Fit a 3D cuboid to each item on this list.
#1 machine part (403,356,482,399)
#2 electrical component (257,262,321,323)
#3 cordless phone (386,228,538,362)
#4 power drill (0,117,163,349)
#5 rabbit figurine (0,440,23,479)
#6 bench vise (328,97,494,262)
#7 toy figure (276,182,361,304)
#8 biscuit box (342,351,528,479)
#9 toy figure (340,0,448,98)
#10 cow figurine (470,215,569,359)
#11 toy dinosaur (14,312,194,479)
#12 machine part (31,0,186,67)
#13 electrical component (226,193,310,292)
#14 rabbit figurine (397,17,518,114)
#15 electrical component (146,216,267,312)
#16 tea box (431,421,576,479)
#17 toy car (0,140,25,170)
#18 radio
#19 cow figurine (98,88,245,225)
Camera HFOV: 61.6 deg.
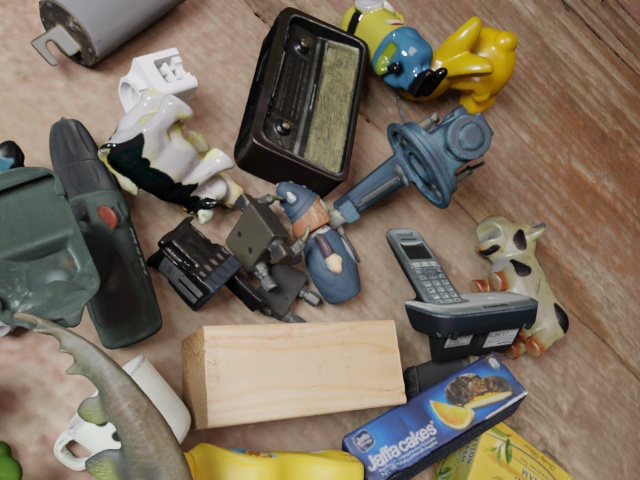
[{"bbox_3d":[0.156,0.167,0.666,0.139,0.039,0.084,-10,84,-33],"label":"machine part"},{"bbox_3d":[-0.047,0.058,0.608,0.094,0.021,0.063,36,58,-5],"label":"electrical component"},{"bbox_3d":[0.167,0.052,0.680,0.147,0.088,0.184,-4,45,-19],"label":"cordless phone"},{"bbox_3d":[-0.210,-0.011,0.451,0.086,0.207,0.232,-20,93,-10],"label":"power drill"},{"bbox_3d":[-0.310,0.179,0.387,0.159,0.121,0.170,-4,90,-36],"label":"rabbit figurine"},{"bbox_3d":[0.106,-0.089,0.680,0.241,0.224,0.128,-34,107,-2],"label":"bench vise"},{"bbox_3d":[-0.003,-0.001,0.624,0.058,0.064,0.154,-29,97,-42],"label":"toy figure"},{"bbox_3d":[0.122,0.199,0.579,0.203,0.062,0.059,-24,55,-16],"label":"biscuit box"},{"bbox_3d":[0.095,-0.268,0.755,0.180,0.089,0.082,56,21,21],"label":"toy figure"},{"bbox_3d":[0.280,0.053,0.749,0.127,0.085,0.195,-20,78,-27],"label":"cow figurine"},{"bbox_3d":[-0.086,0.260,0.386,0.199,0.105,0.470,-11,99,0],"label":"toy dinosaur"},{"bbox_3d":[-0.228,-0.274,0.614,0.079,0.079,0.243,42,58,-7],"label":"machine part"},{"bbox_3d":[-0.058,-0.004,0.585,0.045,0.078,0.102,-4,42,-49],"label":"electrical component"},{"bbox_3d":[0.204,-0.251,0.807,0.173,0.162,0.121,-15,90,-14],"label":"rabbit figurine"},{"bbox_3d":[-0.115,0.040,0.551,0.119,0.075,0.048,48,55,-7],"label":"electrical component"},{"bbox_3d":[0.224,0.292,0.633,0.169,0.068,0.098,38,57,-11],"label":"tea box"},{"bbox_3d":[-0.305,-0.016,0.449,0.103,0.109,0.162,-9,35,1],"label":"toy car"},{"bbox_3d":[-0.022,-0.176,0.686,0.131,0.073,0.229,20,62,-20],"label":"radio"},{"bbox_3d":[-0.143,-0.067,0.552,0.098,0.068,0.167,-51,143,-12],"label":"cow figurine"}]
